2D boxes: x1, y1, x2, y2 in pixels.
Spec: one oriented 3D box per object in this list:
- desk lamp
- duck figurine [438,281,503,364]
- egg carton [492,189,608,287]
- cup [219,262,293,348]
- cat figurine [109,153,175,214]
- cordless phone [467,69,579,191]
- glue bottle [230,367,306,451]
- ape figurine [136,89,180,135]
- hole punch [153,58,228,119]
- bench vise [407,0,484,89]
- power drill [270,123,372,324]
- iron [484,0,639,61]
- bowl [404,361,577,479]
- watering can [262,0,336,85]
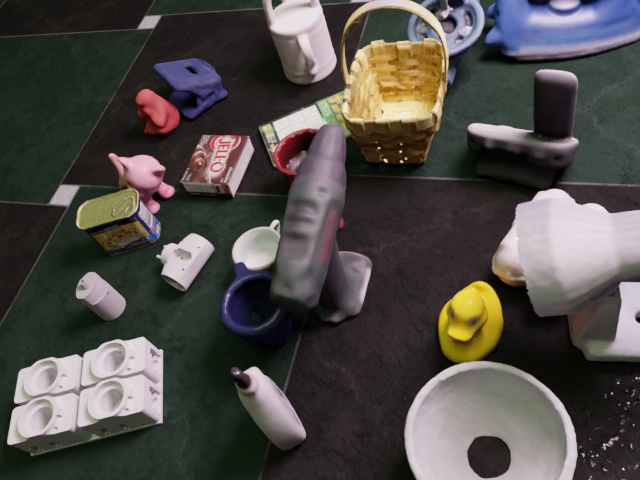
[{"bbox_3d":[0.307,0.039,0.601,0.202,0.214,0.118,-2,56,15],"label":"desk lamp"},{"bbox_3d":[0.179,0.088,0.684,0.077,0.086,0.105,17,63,26],"label":"duck figurine"},{"bbox_3d":[0.291,0.006,0.719,0.107,0.069,0.150,29,68,31],"label":"egg carton"},{"bbox_3d":[-0.078,0.091,0.751,0.092,0.095,0.117,-28,53,-4],"label":"cup"},{"bbox_3d":[-0.298,-0.107,0.938,0.127,0.118,0.067,28,68,30],"label":"cat figurine"},{"bbox_3d":[0.272,-0.164,0.769,0.147,0.185,0.094,13,61,24],"label":"cordless phone"},{"bbox_3d":[-0.065,0.177,0.639,0.037,0.173,0.078,-31,53,-6],"label":"glue bottle"},{"bbox_3d":[-0.303,-0.236,1.045,0.076,0.092,0.077,-29,53,-4],"label":"ape figurine"},{"bbox_3d":[-0.243,-0.301,1.073,0.101,0.091,0.108,-39,55,-11],"label":"hole punch"},{"bbox_3d":[0.199,-0.384,0.920,0.121,0.220,0.207,-2,56,15],"label":"bench vise"},{"bbox_3d":[0.007,0.003,0.717,0.075,0.209,0.230,5,58,19],"label":"power drill"},{"bbox_3d":[0.395,-0.379,0.909,0.257,0.142,0.118,1,57,17],"label":"iron"},{"bbox_3d":[0.176,0.218,0.602,0.167,0.075,0.167,-8,55,11],"label":"bowl"},{"bbox_3d":[-0.045,-0.384,1.008,0.101,0.194,0.172,-37,54,-10],"label":"watering can"}]
